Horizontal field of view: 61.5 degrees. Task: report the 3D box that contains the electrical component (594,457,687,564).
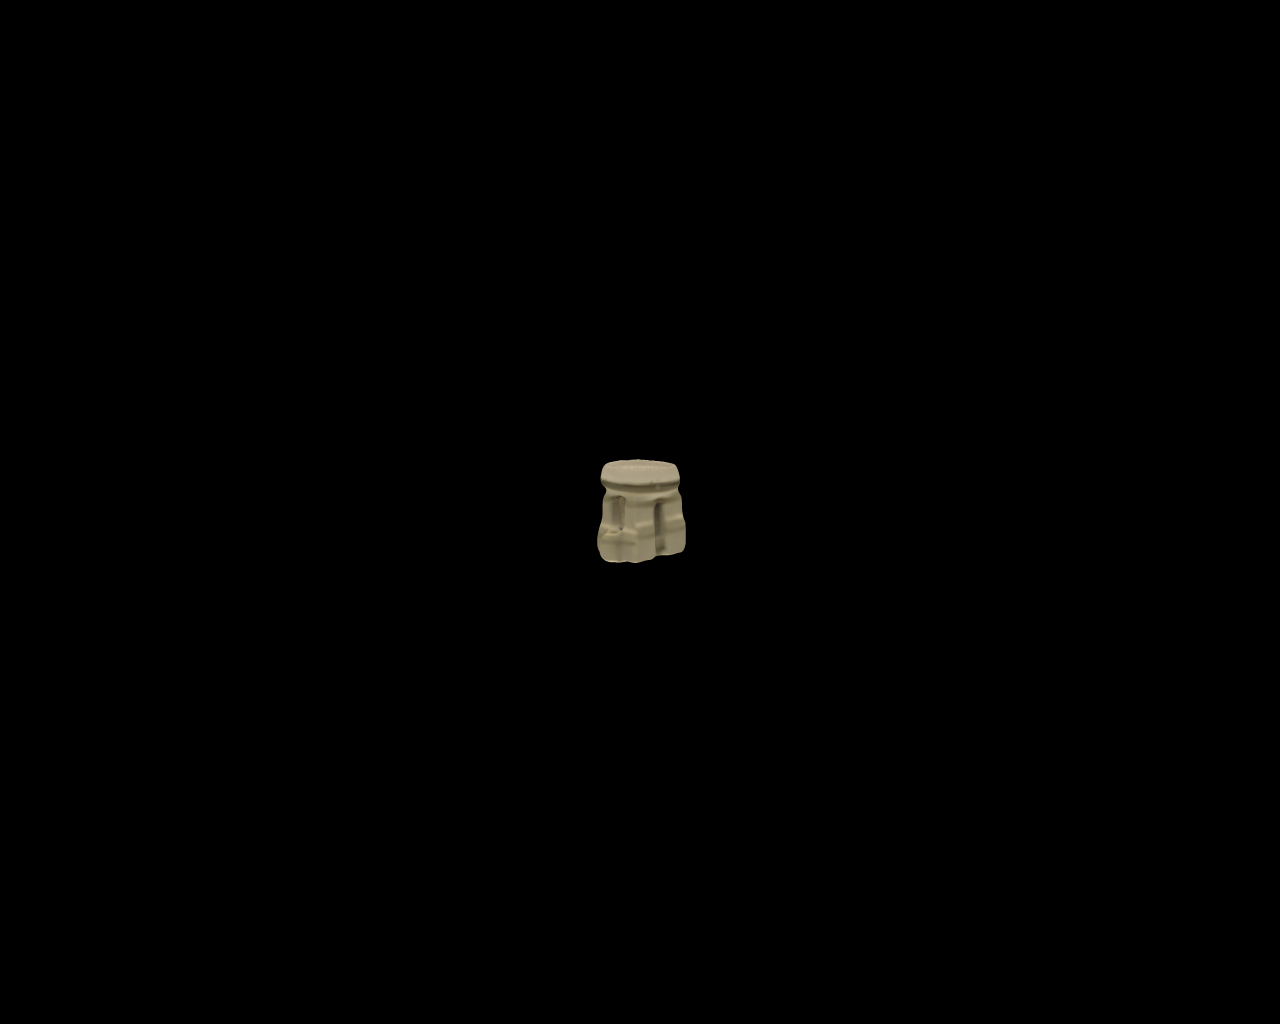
[{"bbox_3d":[0.001,-0.003,0.650,0.066,0.055,0.048,-11,17,-42],"label":"electrical component"}]
